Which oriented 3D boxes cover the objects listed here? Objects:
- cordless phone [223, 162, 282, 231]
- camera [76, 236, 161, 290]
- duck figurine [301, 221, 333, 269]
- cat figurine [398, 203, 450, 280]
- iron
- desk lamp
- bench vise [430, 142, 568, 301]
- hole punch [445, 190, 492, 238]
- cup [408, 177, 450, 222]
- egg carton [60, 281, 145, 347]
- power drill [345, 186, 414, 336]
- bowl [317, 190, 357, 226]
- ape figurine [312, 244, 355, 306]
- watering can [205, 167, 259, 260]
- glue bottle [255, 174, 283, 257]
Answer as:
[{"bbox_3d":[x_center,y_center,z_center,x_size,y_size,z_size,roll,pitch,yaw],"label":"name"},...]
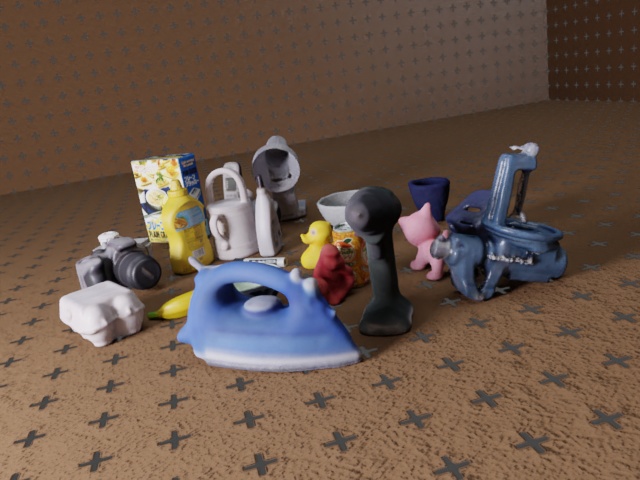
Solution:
[{"bbox_3d":[-0.170,-0.094,1.358,0.147,0.185,0.094,1,19,28],"label":"cordless phone"},{"bbox_3d":[-0.385,0.053,1.123,0.143,0.101,0.136,-22,21,-39],"label":"camera"},{"bbox_3d":[0.010,0.004,1.117,0.104,0.086,0.077,-9,17,-4],"label":"duck figurine"},{"bbox_3d":[0.190,-0.004,0.999,0.067,0.118,0.127,-14,17,-18],"label":"cat figurine"},{"bbox_3d":[-0.071,0.090,0.772,0.257,0.141,0.119,0,18,25],"label":"iron"},{"bbox_3d":[-0.104,-0.160,1.497,0.118,0.214,0.203,-8,17,2],"label":"desk lamp"},{"bbox_3d":[0.271,-0.025,0.849,0.208,0.220,0.121,-16,18,-25],"label":"bench vise"},{"bbox_3d":[0.308,-0.044,1.123,0.101,0.091,0.108,-16,18,-23],"label":"hole punch"},{"bbox_3d":[0.242,-0.090,1.300,0.092,0.095,0.117,-17,19,-27],"label":"cup"},{"bbox_3d":[-0.361,0.119,0.944,0.107,0.069,0.149,-22,21,-39],"label":"egg carton"},{"bbox_3d":[0.083,0.021,0.806,0.075,0.208,0.230,-4,17,14],"label":"power drill"},{"bbox_3d":[0.079,-0.065,1.333,0.167,0.075,0.167,-8,16,3],"label":"bowl"},{"bbox_3d":[0.018,0.052,0.942,0.078,0.092,0.076,-14,18,-19],"label":"ape figurine"},{"bbox_3d":[-0.196,-0.065,1.258,0.101,0.194,0.172,-9,17,-2],"label":"watering can"},{"bbox_3d":[-0.115,-0.056,1.224,0.037,0.173,0.078,-4,17,14],"label":"glue bottle"}]
